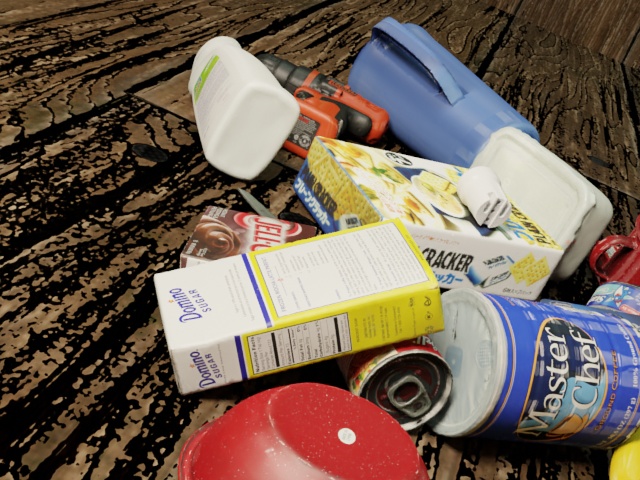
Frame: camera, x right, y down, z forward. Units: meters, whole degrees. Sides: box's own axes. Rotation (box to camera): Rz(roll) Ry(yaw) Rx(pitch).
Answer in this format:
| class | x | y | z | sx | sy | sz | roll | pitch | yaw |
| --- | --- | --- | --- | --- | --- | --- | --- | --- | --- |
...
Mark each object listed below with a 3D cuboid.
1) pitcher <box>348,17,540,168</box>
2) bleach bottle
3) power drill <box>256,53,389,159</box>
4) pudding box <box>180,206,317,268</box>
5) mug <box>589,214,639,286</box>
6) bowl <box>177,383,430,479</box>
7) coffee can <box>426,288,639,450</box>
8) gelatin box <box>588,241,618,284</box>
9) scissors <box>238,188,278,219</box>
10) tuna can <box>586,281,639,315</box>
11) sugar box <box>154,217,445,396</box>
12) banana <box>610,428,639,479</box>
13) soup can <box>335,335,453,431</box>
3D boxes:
| class | x | y | z | sx | sy | sz | roll | pitch | yaw |
| --- | --- | --- | --- | --- | --- | --- | --- | --- | --- |
| pitcher | 0.148 | -0.159 | 1.290 | 0.148 | 0.145 | 0.243 | 1 | 34 | -41 |
| bleach bottle | -0.090 | -0.158 | 1.101 | 0.068 | 0.103 | 0.251 | 26 | 20 | -25 |
| power drill | -0.021 | -0.156 | 1.223 | 0.184 | 0.057 | 0.187 | 27 | 23 | 9 |
| pudding box | -0.053 | 0.015 | 0.813 | 0.090 | 0.039 | 0.113 | 10 | 23 | 2 |
| mug | 0.325 | 0.027 | 1.070 | 0.117 | 0.082 | 0.093 | 14 | 44 | -17 |
| bowl | 0.004 | 0.130 | 0.607 | 0.162 | 0.055 | 0.162 | 19 | 23 | -9 |
| coffee can | 0.150 | 0.094 | 0.763 | 0.140 | 0.103 | 0.103 | 10 | 25 | -28 |
| gelatin box | 0.343 | 0.040 | 1.166 | 0.089 | 0.030 | 0.073 | 19 | 24 | -7 |
| scissors | -0.006 | 0.001 | 0.927 | 0.096 | 0.016 | 0.202 | 3 | 27 | -19 |
| tuna can | 0.277 | 0.076 | 0.952 | 0.086 | 0.033 | 0.086 | 34 | -20 | 14 |
| sugar box | -0.016 | 0.042 | 0.704 | 0.176 | 0.048 | 0.093 | -15 | 32 | -6 |
| banana | 0.260 | 0.165 | 0.795 | 0.197 | 0.037 | 0.070 | -1 | 32 | -45 |
| soup can | 0.042 | 0.076 | 0.745 | 0.068 | 0.069 | 0.102 | 12 | 26 | -26 |
